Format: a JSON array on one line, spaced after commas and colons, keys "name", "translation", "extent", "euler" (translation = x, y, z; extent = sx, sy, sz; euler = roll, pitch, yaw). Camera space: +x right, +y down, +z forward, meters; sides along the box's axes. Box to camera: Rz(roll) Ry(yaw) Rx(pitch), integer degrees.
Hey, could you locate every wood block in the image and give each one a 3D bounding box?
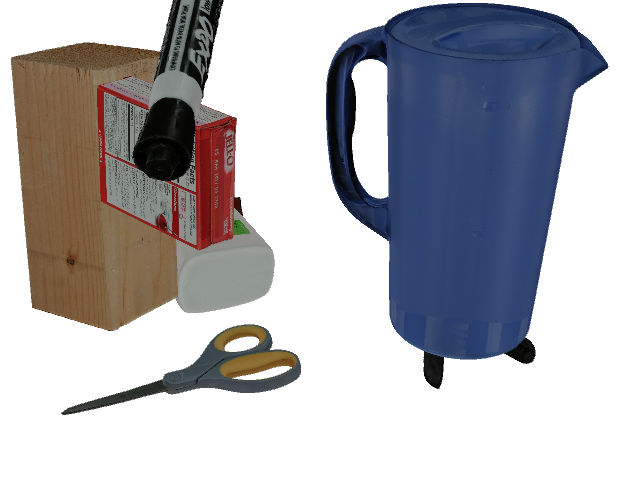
[{"name": "wood block", "translation": [-0.177, -0.046, 0.852], "extent": [0.091, 0.206, 0.090], "euler": [13, 23, 28]}]

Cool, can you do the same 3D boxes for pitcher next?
[{"name": "pitcher", "translation": [0.097, -0.041, 0.767], "extent": [0.144, 0.243, 0.149], "euler": [-19, 34, -33]}]

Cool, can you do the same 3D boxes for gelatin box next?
[{"name": "gelatin box", "translation": [-0.086, -0.044, 0.596], "extent": [0.089, 0.073, 0.030], "euler": [24, 34, 34]}]

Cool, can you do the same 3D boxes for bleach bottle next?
[{"name": "bleach bottle", "translation": [-0.142, -0.023, 1.081], "extent": [0.102, 0.068, 0.251], "euler": [-10, 33, -27]}]

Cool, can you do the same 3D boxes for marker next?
[{"name": "marker", "translation": [-0.048, -0.064, 0.377], "extent": [0.020, 0.020, 0.121], "euler": [0, 44, 3]}]

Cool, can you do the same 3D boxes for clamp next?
[{"name": "clamp", "translation": [0.136, 0.075, 1.073], "extent": [0.120, 0.039, 0.171], "euler": [-1, 44, -21]}]

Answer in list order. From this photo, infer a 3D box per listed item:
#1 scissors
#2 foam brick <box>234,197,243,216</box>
[{"name": "scissors", "translation": [-0.119, 0.110, 0.919], "extent": [0.201, 0.016, 0.096], "euler": [-5, 30, -8]}, {"name": "foam brick", "translation": [-0.130, -0.016, 1.270], "extent": [0.078, 0.053, 0.051], "euler": [-4, 28, -4]}]
